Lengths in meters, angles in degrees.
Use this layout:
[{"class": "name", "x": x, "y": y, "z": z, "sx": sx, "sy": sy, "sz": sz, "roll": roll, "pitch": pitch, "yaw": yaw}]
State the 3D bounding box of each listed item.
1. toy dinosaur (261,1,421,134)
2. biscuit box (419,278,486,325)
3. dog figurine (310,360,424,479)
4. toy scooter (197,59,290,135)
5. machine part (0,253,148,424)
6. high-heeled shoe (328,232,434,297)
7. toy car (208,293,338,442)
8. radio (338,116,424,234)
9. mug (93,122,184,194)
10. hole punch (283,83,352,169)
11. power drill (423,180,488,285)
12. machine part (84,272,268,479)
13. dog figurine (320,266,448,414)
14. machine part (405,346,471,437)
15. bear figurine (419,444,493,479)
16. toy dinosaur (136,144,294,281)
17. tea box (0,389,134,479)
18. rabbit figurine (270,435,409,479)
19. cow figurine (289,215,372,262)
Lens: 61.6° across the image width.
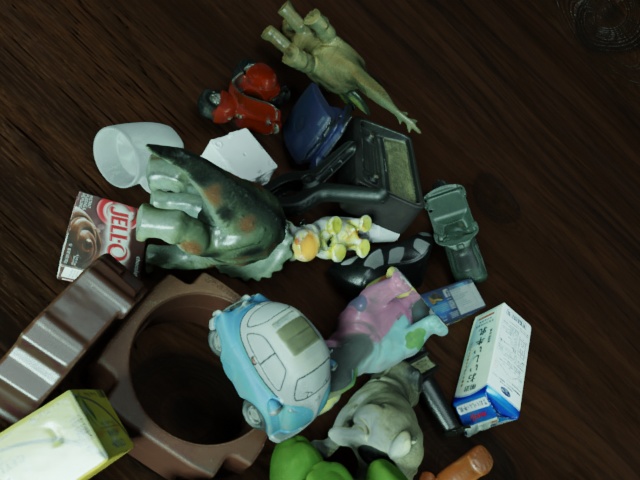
[{"class": "toy dinosaur", "x": 0.025, "y": -0.321, "z": 0.986, "sx": 0.198, "sy": 0.105, "sz": 0.472, "roll": 28, "pitch": 20, "yaw": -39}, {"class": "biscuit box", "x": 0.190, "y": 0.119, "z": 0.900, "sx": 0.202, "sy": 0.063, "sz": 0.059, "roll": -11, "pitch": 68, "yaw": -40}, {"class": "dog figurine", "x": 0.097, "y": 0.215, "z": 0.694, "sx": 0.121, "sy": 0.172, "sz": 0.190, "roll": 52, "pitch": 51, "yaw": -11}, {"class": "toy scooter", "x": -0.106, "y": -0.233, "z": 0.906, "sx": 0.135, "sy": 0.075, "sz": 0.184, "roll": 27, "pitch": 45, "yaw": 8}, {"class": "machine part", "x": -0.246, "y": 0.097, "z": 0.522, "sx": 0.056, "sy": 0.179, "sz": 0.179, "roll": 41, "pitch": 45, "yaw": -10}, {"class": "high-heeled shoe", "x": 0.111, "y": 0.031, "z": 0.921, "sx": 0.145, "sy": 0.086, "sz": 0.249, "roll": 16, "pitch": 25, "yaw": 12}, {"class": "toy car", "x": -0.041, "y": 0.123, "z": 0.580, "sx": 0.109, "sy": 0.103, "sz": 0.161, "roll": -24, "pitch": 78, "yaw": -45}, {"class": "radio", "x": 0.103, "y": -0.124, "z": 0.966, "sx": 0.131, "sy": 0.073, "sz": 0.230, "roll": 20, "pitch": 38, "yaw": -15}, {"class": "mug", "x": -0.234, "y": -0.116, "z": 0.742, "sx": 0.109, "sy": 0.081, "sz": 0.107, "roll": 45, "pitch": 36, "yaw": 5}, {"class": "hole punch", "x": -0.009, "y": -0.194, "z": 0.930, "sx": 0.092, "sy": 0.142, "sz": 0.116, "roll": 32, "pitch": 33, "yaw": -16}, {"class": "power drill", "x": 0.240, "y": -0.034, "z": 0.986, "sx": 0.207, "sy": 0.086, "sz": 0.232, "roll": 48, "pitch": 26, "yaw": -71}, {"class": "machine part", "x": -0.143, "y": 0.155, "z": 0.614, "sx": 0.201, "sy": 0.087, "sz": 0.201, "roll": 37, "pitch": 45, "yaw": -8}, {"class": "dog figurine", "x": 0.051, "y": 0.139, "z": 0.732, "sx": 0.108, "sy": 0.219, "sz": 0.191, "roll": 53, "pitch": 3, "yaw": 3}, {"class": "machine part", "x": 0.176, "y": 0.236, "z": 0.827, "sx": 0.084, "sy": 0.039, "sz": 0.139, "roll": -14, "pitch": 67, "yaw": -50}, {"class": "bear figurine", "x": 0.146, "y": 0.358, "z": 0.657, "sx": 0.196, "sy": 0.132, "sz": 0.120, "roll": -13, "pitch": 65, "yaw": -48}, {"class": "toy dinosaur", "x": -0.104, "y": -0.020, "z": 0.618, "sx": 0.192, "sy": 0.405, "sz": 0.131, "roll": 3, "pitch": 85, "yaw": -15}, {"class": "tea box", "x": -0.254, "y": 0.199, "z": 0.444, "sx": 0.170, "sy": 0.098, "sz": 0.068, "roll": -33, "pitch": 80, "yaw": -12}, {"class": "rabbit figurine", "x": 0.005, "y": 0.292, "z": 0.596, "sx": 0.121, "sy": 0.170, "sz": 0.159, "roll": 2, "pitch": 101, "yaw": -33}, {"class": "cow figurine", "x": -0.002, "y": -0.004, "z": 0.814, "sx": 0.167, "sy": 0.098, "sz": 0.068, "roll": -7, "pitch": 99, "yaw": -49}]
